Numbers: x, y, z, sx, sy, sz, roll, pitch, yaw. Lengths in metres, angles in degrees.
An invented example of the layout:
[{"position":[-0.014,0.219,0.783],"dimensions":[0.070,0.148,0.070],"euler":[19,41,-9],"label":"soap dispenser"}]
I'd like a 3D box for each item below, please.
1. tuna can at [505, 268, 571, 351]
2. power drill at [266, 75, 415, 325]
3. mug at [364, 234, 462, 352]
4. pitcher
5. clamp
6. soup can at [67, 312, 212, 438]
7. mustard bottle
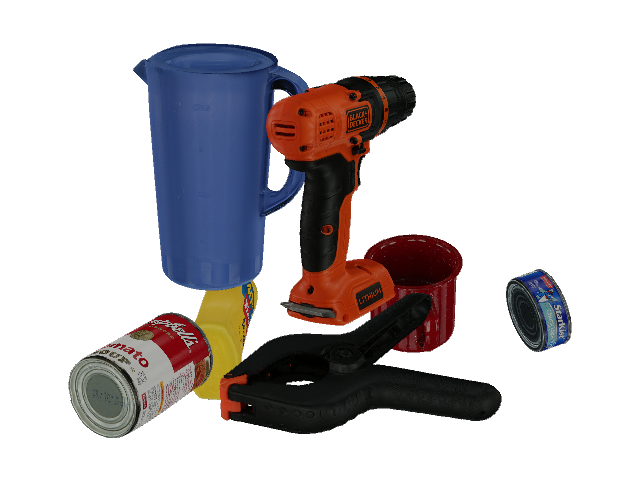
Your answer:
[{"position":[0.235,0.076,1.158],"dimensions":[0.033,0.086,0.086],"euler":[-18,4,-12],"label":"tuna can"},{"position":[0.024,-0.037,0.863],"dimensions":[0.057,0.188,0.184],"euler":[7,18,34],"label":"power drill"},{"position":[0.091,0.059,1.010],"dimensions":[0.093,0.081,0.117],"euler":[-9,33,-10],"label":"mug"},{"position":[-0.102,-0.075,1.100],"dimensions":[0.144,0.243,0.149],"euler":[-11,26,-28],"label":"pitcher"},{"position":[0.018,0.078,0.686],"dimensions":[0.171,0.039,0.120],"euler":[-3,27,-10],"label":"clamp"},{"position":[-0.141,0.105,0.840],"dimensions":[0.069,0.068,0.102],"euler":[0,15,29],"label":"soup can"},{"position":[-0.104,0.084,1.173],"dimensions":[0.058,0.096,0.191],"euler":[2,27,4],"label":"mustard bottle"}]
